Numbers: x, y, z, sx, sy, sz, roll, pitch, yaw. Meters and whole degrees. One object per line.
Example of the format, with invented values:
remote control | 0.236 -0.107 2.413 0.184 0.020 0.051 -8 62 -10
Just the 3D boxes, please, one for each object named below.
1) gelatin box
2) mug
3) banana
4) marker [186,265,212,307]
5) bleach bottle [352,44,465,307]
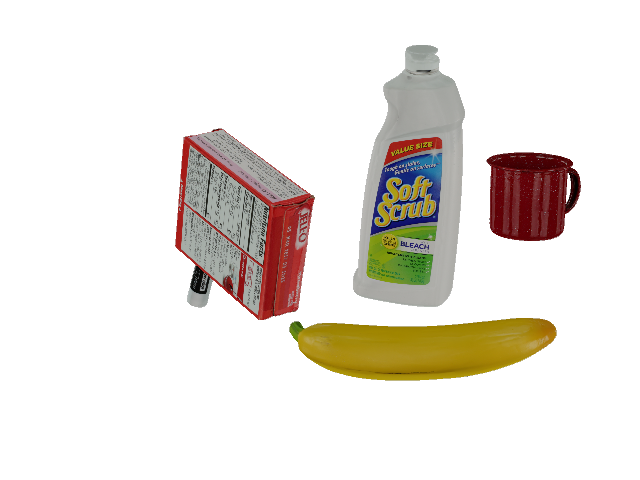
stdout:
gelatin box | -0.043 -0.010 0.588 0.030 0.073 0.089 -18 39 -36
mug | 0.239 -0.050 1.181 0.117 0.081 0.093 -10 19 -28
banana | 0.067 0.072 0.759 0.198 0.037 0.069 1 29 12
marker | -0.096 0.005 0.937 0.020 0.121 0.020 13 29 -7
bleach bottle | 0.084 -0.062 1.019 0.103 0.251 0.068 9 28 17
